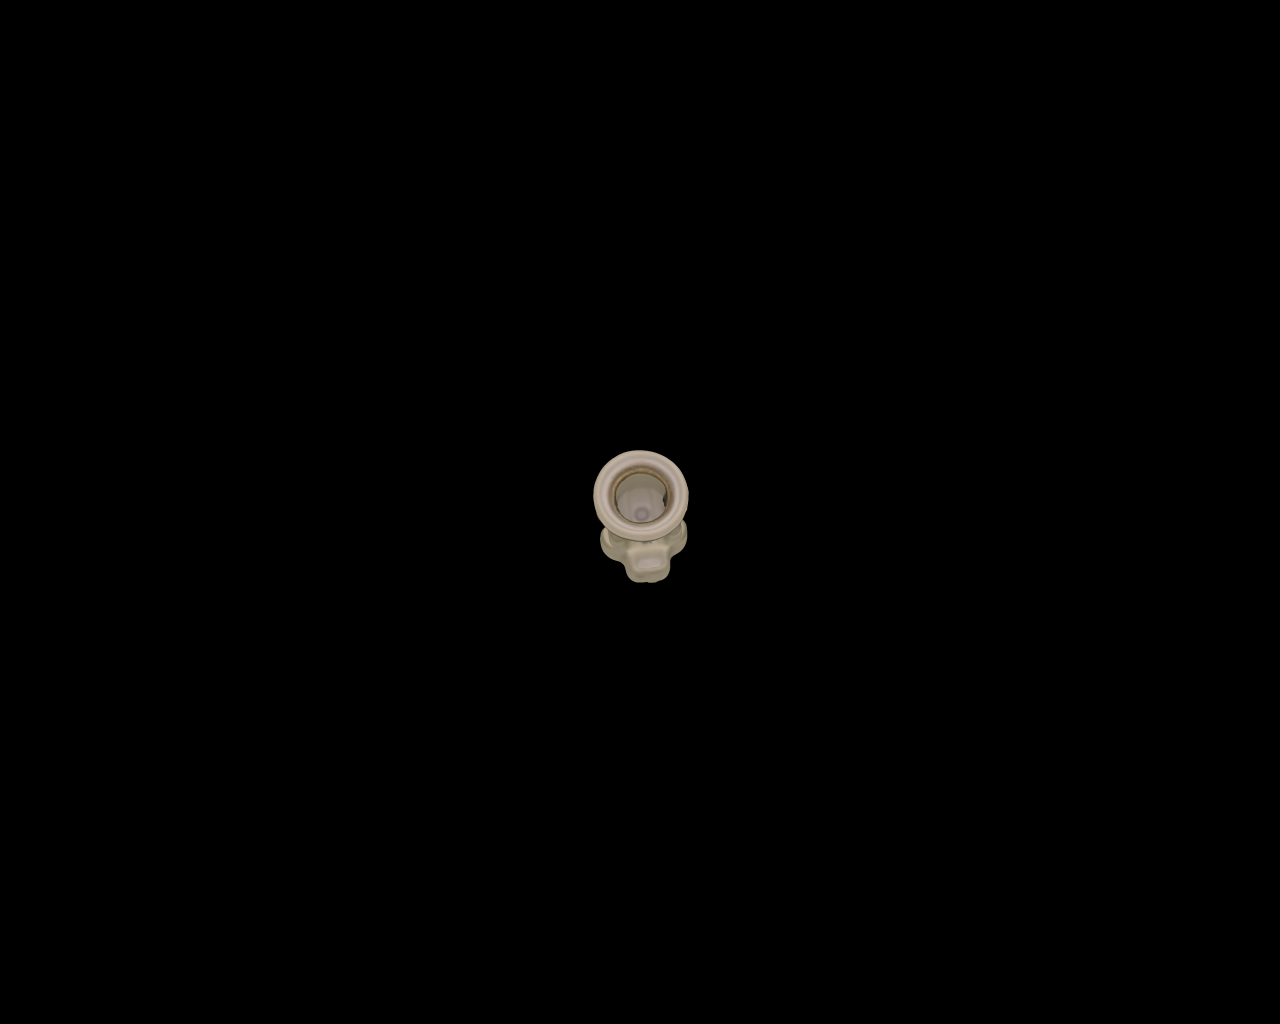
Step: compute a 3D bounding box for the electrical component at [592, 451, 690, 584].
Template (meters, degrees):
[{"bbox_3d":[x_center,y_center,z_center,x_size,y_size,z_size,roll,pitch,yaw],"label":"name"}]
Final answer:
[{"bbox_3d":[0.001,-0.003,0.650,0.058,0.078,0.057,-7,-19,-2],"label":"electrical component"}]
